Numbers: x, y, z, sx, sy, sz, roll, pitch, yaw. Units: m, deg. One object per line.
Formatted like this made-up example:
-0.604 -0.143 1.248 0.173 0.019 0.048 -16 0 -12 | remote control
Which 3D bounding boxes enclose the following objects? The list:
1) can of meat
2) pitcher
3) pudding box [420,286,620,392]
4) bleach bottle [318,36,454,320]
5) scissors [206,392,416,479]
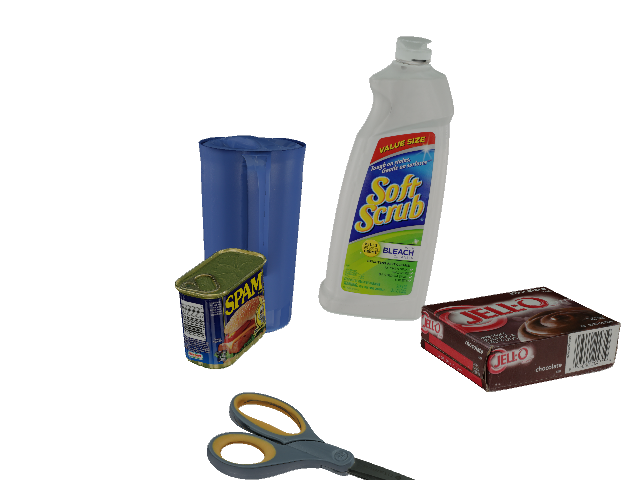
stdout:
-0.095 0.067 1.051 0.058 0.084 0.101 11 27 26 | can of meat
-0.087 -0.008 1.339 0.145 0.243 0.148 11 16 36 | pitcher
0.141 0.068 0.765 0.113 0.039 0.090 -5 18 -25 | pudding box
0.061 -0.056 0.955 0.102 0.251 0.068 6 20 1 | bleach bottle
-0.002 0.175 0.814 0.202 0.016 0.096 26 39 31 | scissors
